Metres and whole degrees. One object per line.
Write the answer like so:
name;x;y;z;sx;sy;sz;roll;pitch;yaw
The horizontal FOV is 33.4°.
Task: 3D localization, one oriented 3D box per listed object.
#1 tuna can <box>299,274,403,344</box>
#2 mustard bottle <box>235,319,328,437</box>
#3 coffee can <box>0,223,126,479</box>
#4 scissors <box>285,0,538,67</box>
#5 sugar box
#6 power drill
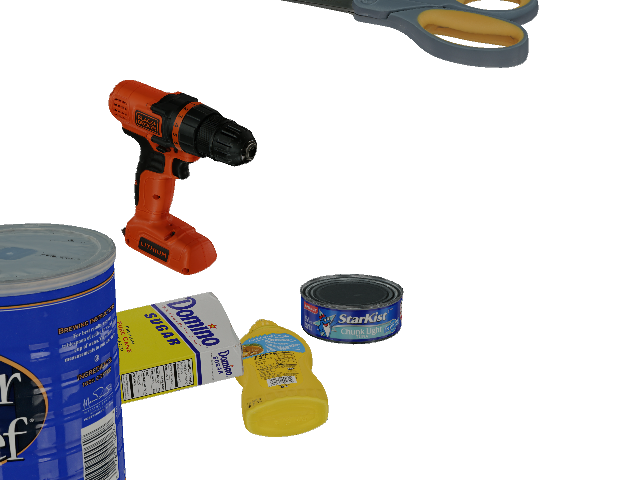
tuna can;0.026;0.056;0.887;0.086;0.034;0.086;0;16;0
mustard bottle;-0.055;0.151;1.262;0.096;0.058;0.192;-8;30;-9
coffee can;-0.153;0.071;0.544;0.103;0.140;0.103;0;16;0
scissors;0.048;-0.152;0.673;0.202;0.016;0.096;25;48;30
sugar box;-0.168;0.103;0.982;0.176;0.048;0.093;-14;35;-17
power drill;-0.144;-0.061;1.113;0.185;0.188;0.057;26;35;30
